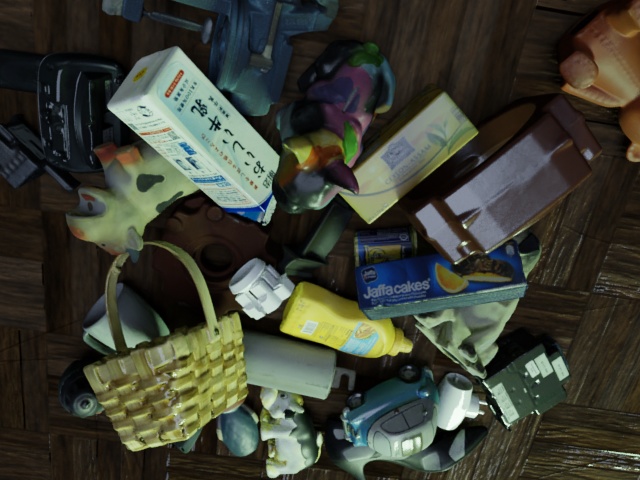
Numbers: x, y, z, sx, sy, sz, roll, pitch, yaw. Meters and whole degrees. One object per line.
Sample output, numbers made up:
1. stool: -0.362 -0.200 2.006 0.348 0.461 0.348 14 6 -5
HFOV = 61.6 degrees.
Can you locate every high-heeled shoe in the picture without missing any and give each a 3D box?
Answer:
1. high-heeled shoe: 0.135 0.310 0.869 0.249 0.086 0.145 -25 79 -8

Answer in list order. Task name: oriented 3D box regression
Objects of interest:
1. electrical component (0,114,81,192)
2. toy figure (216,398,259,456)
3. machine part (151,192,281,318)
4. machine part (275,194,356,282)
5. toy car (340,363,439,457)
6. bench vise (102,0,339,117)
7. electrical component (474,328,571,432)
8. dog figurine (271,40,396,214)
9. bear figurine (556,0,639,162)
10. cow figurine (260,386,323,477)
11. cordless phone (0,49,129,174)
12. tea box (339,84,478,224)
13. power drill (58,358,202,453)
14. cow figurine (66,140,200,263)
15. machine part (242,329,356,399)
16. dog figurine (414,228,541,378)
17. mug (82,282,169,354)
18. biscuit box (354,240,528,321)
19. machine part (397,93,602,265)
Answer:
1. electrical component: -0.371 -0.100 0.691 0.048 0.075 0.119 -37 111 15
2. toy figure: -0.141 0.266 0.843 0.058 0.064 0.154 -2 112 42
3. machine part: -0.144 0.024 0.747 0.179 0.056 0.179 0 114 0
4. machine part: -0.002 -0.002 0.731 0.084 0.039 0.139 24 106 -49
5. toy car: 0.117 0.263 0.794 0.162 0.103 0.109 -18 124 -18
6. bench vise: -0.107 -0.252 0.589 0.240 0.129 0.223 7 133 -22
7. electrical component: 0.305 0.203 0.804 0.134 0.058 0.114 -30 111 -3
8. dog figurine: 0.015 -0.126 0.597 0.108 0.219 0.191 34 109 -16
9. bear figurine: 0.367 -0.176 0.623 0.120 0.132 0.195 -39 101 24
10. cow figurine: -0.046 0.289 0.846 0.098 0.068 0.167 -5 114 0
11. cordless phone: -0.338 -0.163 0.672 0.184 0.089 0.146 11 114 8
12. tea box: 0.101 -0.108 0.667 0.169 0.098 0.068 -39 106 17
13. power drill: -0.271 0.236 0.765 0.207 0.232 0.086 26 76 -29
14. cow figurine: -0.217 -0.060 0.651 0.086 0.195 0.127 9 126 37
15. machine part: -0.065 0.181 0.798 0.243 0.079 0.079 12 112 -4
16. dog figurine: 0.239 0.083 0.755 0.121 0.172 0.190 40 81 21
17. mug: -0.282 0.133 0.780 0.109 0.081 0.107 -41 115 10
18. biscuit box: 0.147 0.053 0.670 0.203 0.062 0.059 -11 68 12
19. machine part: 0.195 -0.070 0.617 0.201 0.201 0.087 -41 99 8
